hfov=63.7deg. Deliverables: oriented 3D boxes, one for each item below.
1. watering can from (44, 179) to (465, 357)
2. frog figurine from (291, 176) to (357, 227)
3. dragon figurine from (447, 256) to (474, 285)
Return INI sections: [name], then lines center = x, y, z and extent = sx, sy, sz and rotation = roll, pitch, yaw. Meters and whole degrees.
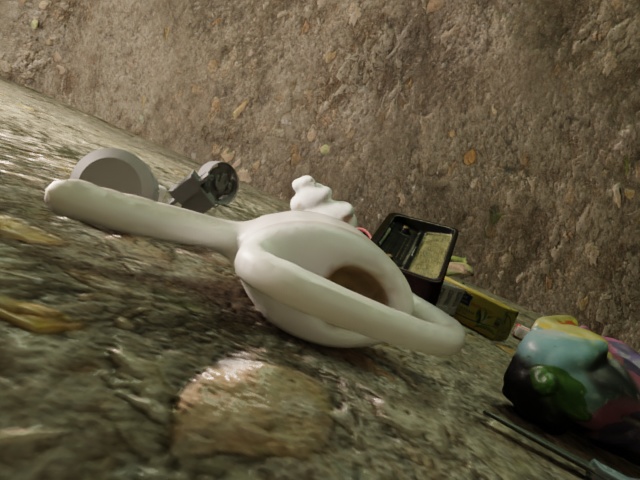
[watering can]
center = -0.038, 0.015, 0.465
extent = 0.347, 0.104, 0.225
rotation = 23, 4, -7
[frog figurine]
center = 0.003, -0.053, 1.054
extent = 0.125, 0.137, 0.156
rotation = -87, 167, -56
[dragon figurine]
center = 0.299, 0.064, 1.476
extent = 0.243, 0.123, 0.406
rotation = 20, -7, 10
